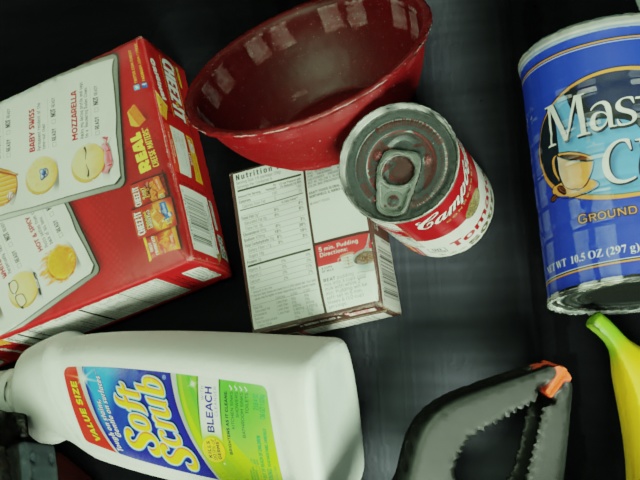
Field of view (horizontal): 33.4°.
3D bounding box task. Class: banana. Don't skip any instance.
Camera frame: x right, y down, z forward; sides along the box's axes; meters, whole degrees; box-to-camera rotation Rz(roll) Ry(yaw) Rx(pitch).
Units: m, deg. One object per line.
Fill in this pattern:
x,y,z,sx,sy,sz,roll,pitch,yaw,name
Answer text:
0.165,0.138,0.554,0.069,0.037,0.197,13,63,-11,banana

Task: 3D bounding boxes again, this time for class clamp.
0.061,0.148,0.587,0.164,0.036,0.210,32,86,-8,clamp

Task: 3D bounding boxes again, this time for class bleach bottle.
-0.101,0.108,0.668,0.251,0.068,0.102,-2,103,27,bleach bottle

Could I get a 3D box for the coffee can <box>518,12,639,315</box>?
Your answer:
0.166,-0.037,0.579,0.103,0.102,0.140,-9,75,19,coffee can

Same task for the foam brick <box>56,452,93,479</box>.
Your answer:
-0.184,0.184,0.692,0.053,0.051,0.078,30,90,24,foam brick

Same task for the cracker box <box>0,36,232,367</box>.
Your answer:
-0.179,-0.018,0.726,0.214,0.072,0.164,-22,70,16,cracker box

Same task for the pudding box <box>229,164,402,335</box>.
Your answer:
-0.004,0.001,0.672,0.090,0.039,0.113,-15,71,19,pudding box

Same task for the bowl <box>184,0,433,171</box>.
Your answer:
0.000,-0.091,0.658,0.162,0.055,0.162,-18,34,13,bowl

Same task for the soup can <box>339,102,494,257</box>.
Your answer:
0.059,-0.031,0.619,0.069,0.102,0.068,-5,76,20,soup can
